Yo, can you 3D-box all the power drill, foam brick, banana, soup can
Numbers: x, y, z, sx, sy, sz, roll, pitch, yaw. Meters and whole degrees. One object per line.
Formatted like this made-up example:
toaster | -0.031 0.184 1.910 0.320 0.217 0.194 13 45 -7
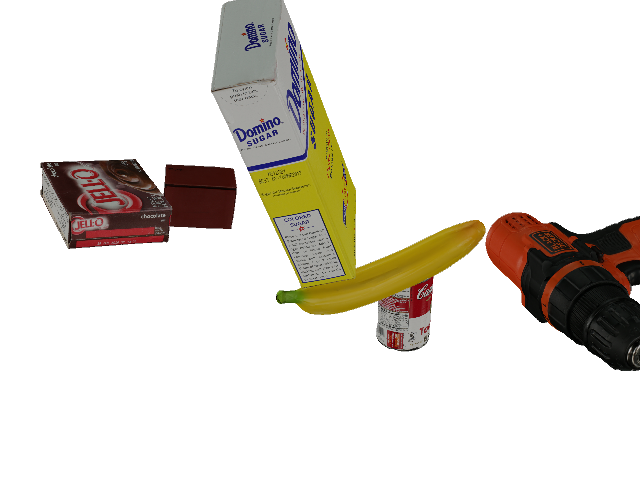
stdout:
power drill | 0.231 0.020 0.737 0.187 0.057 0.184 -9 28 -16
foam brick | -0.133 -0.048 1.164 0.078 0.051 0.053 3 28 -8
banana | 0.060 0.031 0.976 0.198 0.037 0.069 -22 -10 9
soup can | 0.102 0.076 1.304 0.068 0.102 0.068 0 30 0

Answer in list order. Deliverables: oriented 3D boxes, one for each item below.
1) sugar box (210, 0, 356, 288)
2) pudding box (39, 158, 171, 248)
sugar box | -0.018 -0.062 0.691 0.048 0.093 0.176 -10 -45 11
pudding box | -0.191 -0.034 0.939 0.089 0.039 0.114 -3 26 -27
